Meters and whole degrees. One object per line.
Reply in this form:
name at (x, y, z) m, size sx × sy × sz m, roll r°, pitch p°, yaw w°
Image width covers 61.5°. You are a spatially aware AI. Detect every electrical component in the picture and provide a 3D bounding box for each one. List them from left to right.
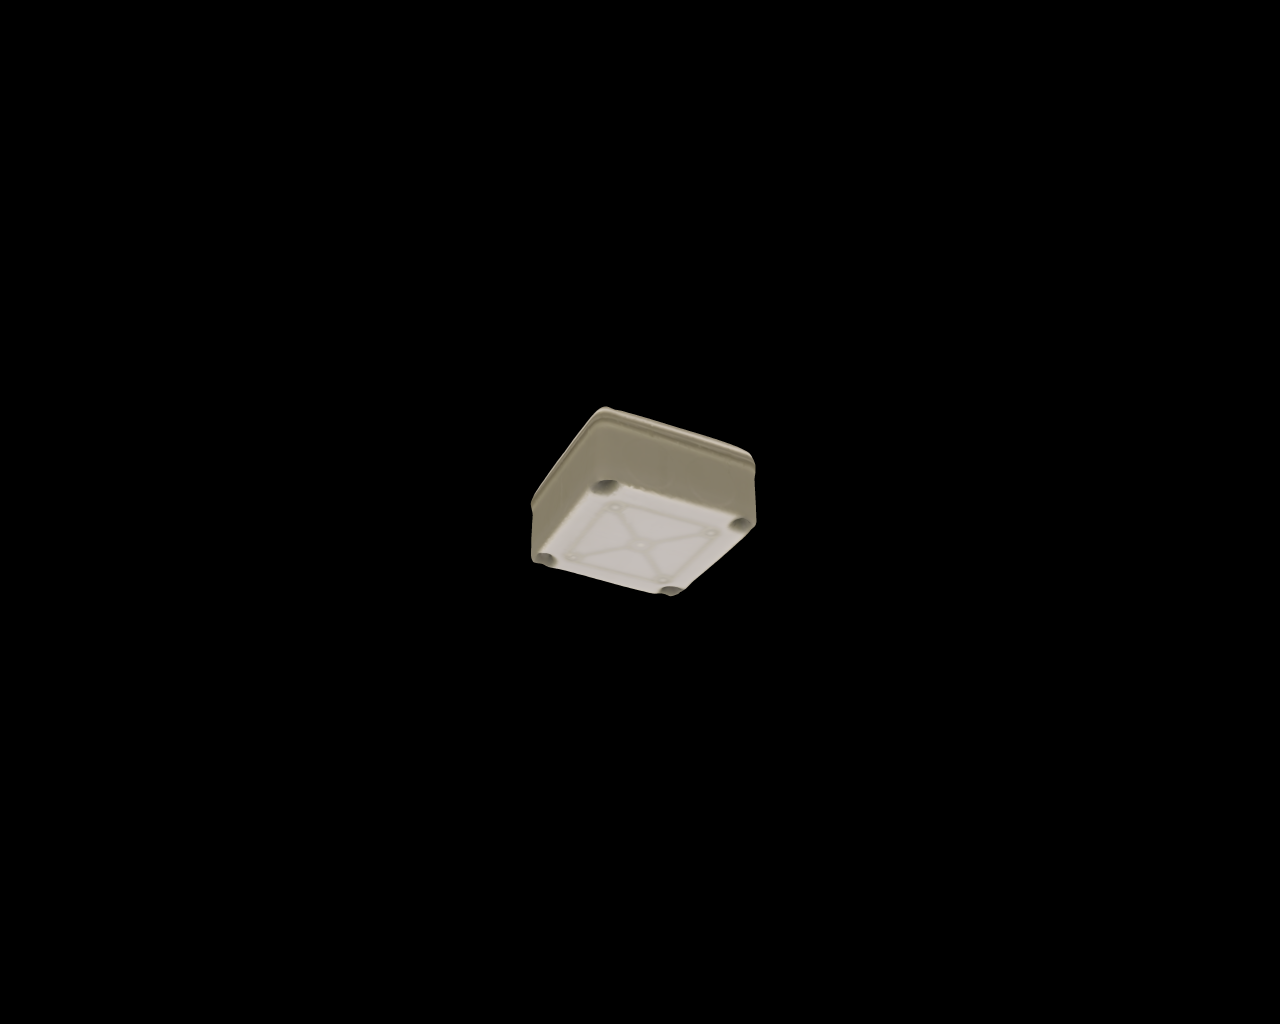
electrical component at (0.001, -0.003, 0.650) m, size 0.109 × 0.056 × 0.108 m, roll 16°, pitch -37°, yaw -22°
